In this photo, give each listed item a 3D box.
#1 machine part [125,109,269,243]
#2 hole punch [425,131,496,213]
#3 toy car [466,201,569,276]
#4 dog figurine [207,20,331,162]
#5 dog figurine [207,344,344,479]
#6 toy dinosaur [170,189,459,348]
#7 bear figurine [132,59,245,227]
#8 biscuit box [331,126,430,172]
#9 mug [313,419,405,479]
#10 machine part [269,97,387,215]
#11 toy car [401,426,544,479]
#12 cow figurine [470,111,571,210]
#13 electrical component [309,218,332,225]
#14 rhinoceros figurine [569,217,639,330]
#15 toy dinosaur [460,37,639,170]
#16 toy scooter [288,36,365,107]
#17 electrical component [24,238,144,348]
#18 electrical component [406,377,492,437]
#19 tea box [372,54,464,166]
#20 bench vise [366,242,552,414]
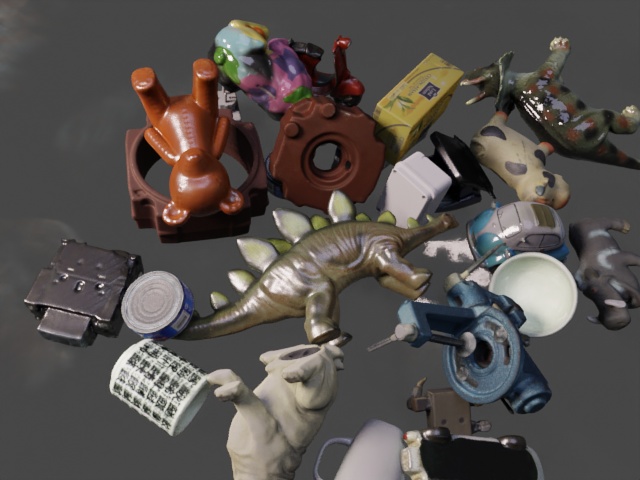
[{"bbox_3d":[-0.187,-0.103,0.817,0.201,0.087,0.201,-6,61,-14],"label":"machine part"},{"bbox_3d":[0.214,-0.107,0.899,0.115,0.092,0.142,4,49,-42],"label":"hole punch"},{"bbox_3d":[0.319,-0.009,0.836,0.162,0.102,0.109,2,59,-6],"label":"toy car"},{"bbox_3d":[-0.060,-0.228,0.854,0.191,0.108,0.219,-1,52,-56],"label":"dog figurine"},{"bbox_3d":[-0.032,0.229,0.611,0.172,0.121,0.190,-16,93,-7],"label":"dog figurine"},{"bbox_3d":[-0.015,0.052,0.736,0.471,0.105,0.199,-26,64,-14],"label":"toy dinosaur"},{"bbox_3d":[-0.173,-0.125,0.710,0.120,0.131,0.196,-11,55,-9],"label":"bear figurine"},{"bbox_3d":[0.111,-0.170,0.924,0.063,0.059,0.203,42,61,17],"label":"biscuit box"},{"bbox_3d":[0.052,0.268,0.636,0.110,0.080,0.107,16,46,12],"label":"mug"},{"bbox_3d":[0.012,-0.122,0.802,0.179,0.179,0.056,-1,24,-10],"label":"machine part"},{"bbox_3d":[0.184,0.271,0.643,0.202,0.056,0.073,13,53,-21],"label":"toy car"},{"bbox_3d":[0.343,-0.123,0.922,0.195,0.085,0.127,42,55,13],"label":"cow figurine"},{"bbox_3d":[-0.002,-0.002,0.823,0.094,0.021,0.063,-2,59,-12],"label":"electrical component"},{"bbox_3d":[0.446,0.047,0.838,0.112,0.073,0.190,4,57,-9],"label":"rhinoceros figurine"},{"bbox_3d":[0.445,-0.225,0.990,0.192,0.131,0.405,-41,76,-15],"label":"toy dinosaur"},{"bbox_3d":[-0.004,-0.307,0.947,0.184,0.135,0.075,16,56,2],"label":"toy scooter"},{"bbox_3d":[-0.308,0.072,0.704,0.115,0.058,0.134,11,56,-1],"label":"electrical component"},{"bbox_3d":[0.167,0.218,0.704,0.102,0.045,0.078,-8,88,-12],"label":"electrical component"},{"bbox_3d":[0.150,-0.211,0.863,0.068,0.098,0.169,35,61,11],"label":"tea box"},{"bbox_3d":[0.183,0.111,0.683,0.240,0.129,0.224,14,46,-32],"label":"bench vise"}]
